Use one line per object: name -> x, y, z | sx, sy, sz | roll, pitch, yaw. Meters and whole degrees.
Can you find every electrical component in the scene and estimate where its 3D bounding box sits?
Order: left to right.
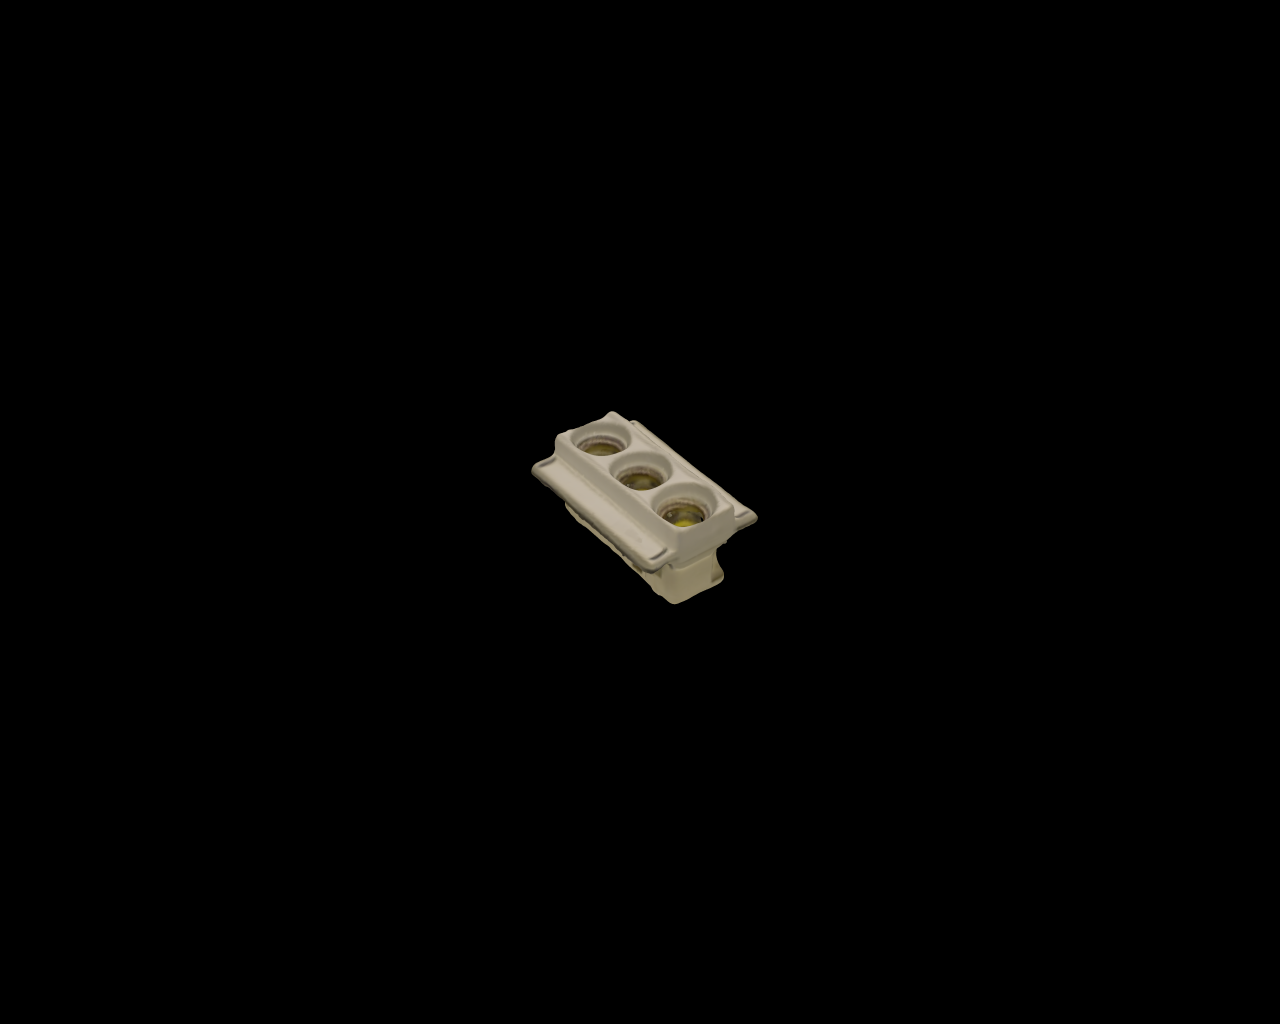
electrical component -> 0.001, -0.003, 0.650 | 0.079, 0.063, 0.121 | -25, 45, -28
